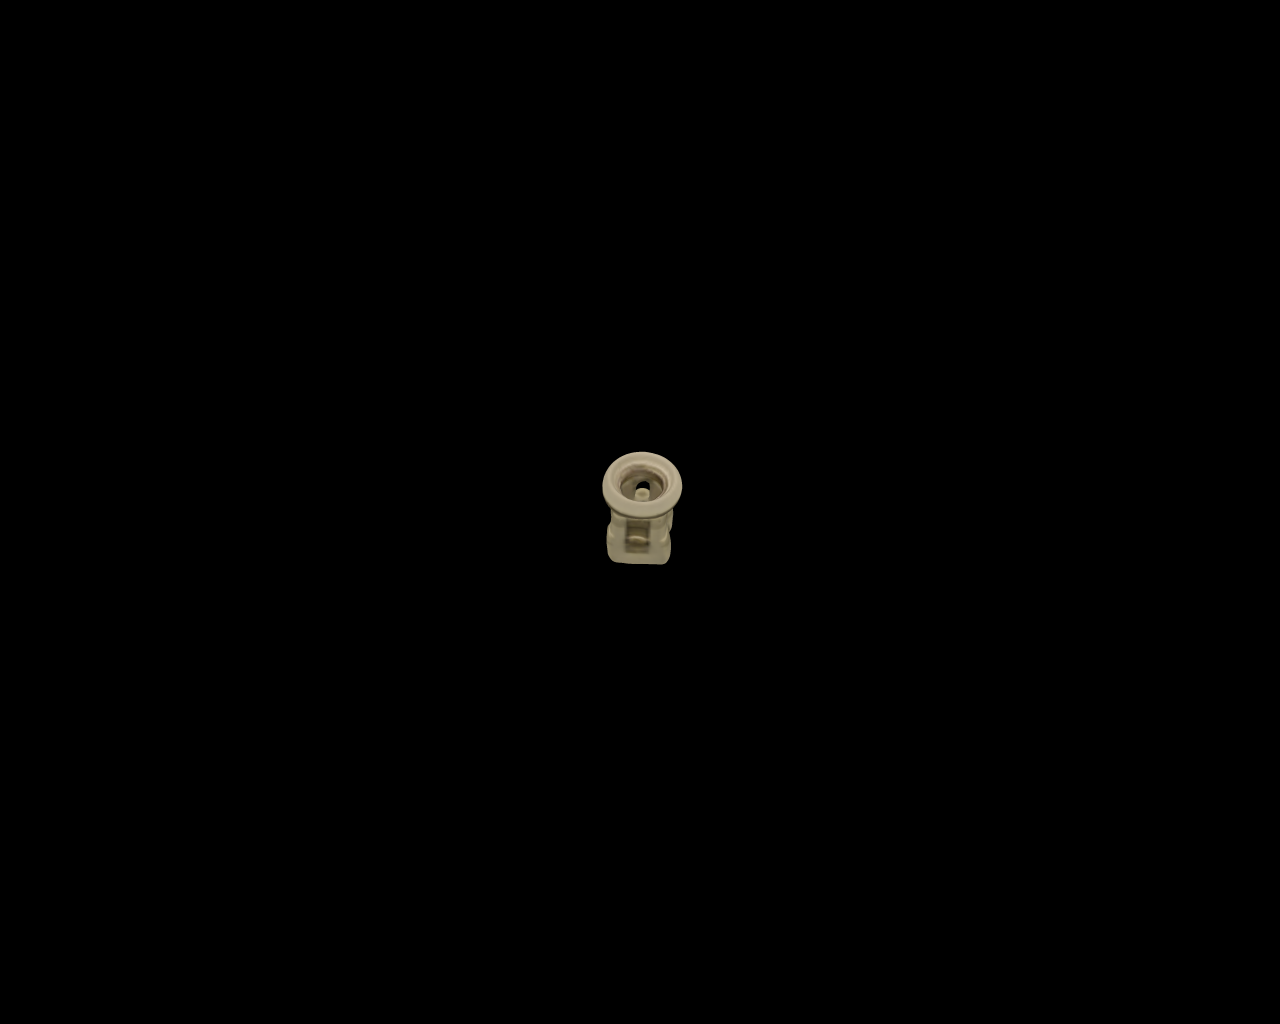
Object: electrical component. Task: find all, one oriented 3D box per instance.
[{"bbox_3d":[0.001,-0.003,0.650,0.048,0.066,0.055,2,-43,2],"label":"electrical component"}]
